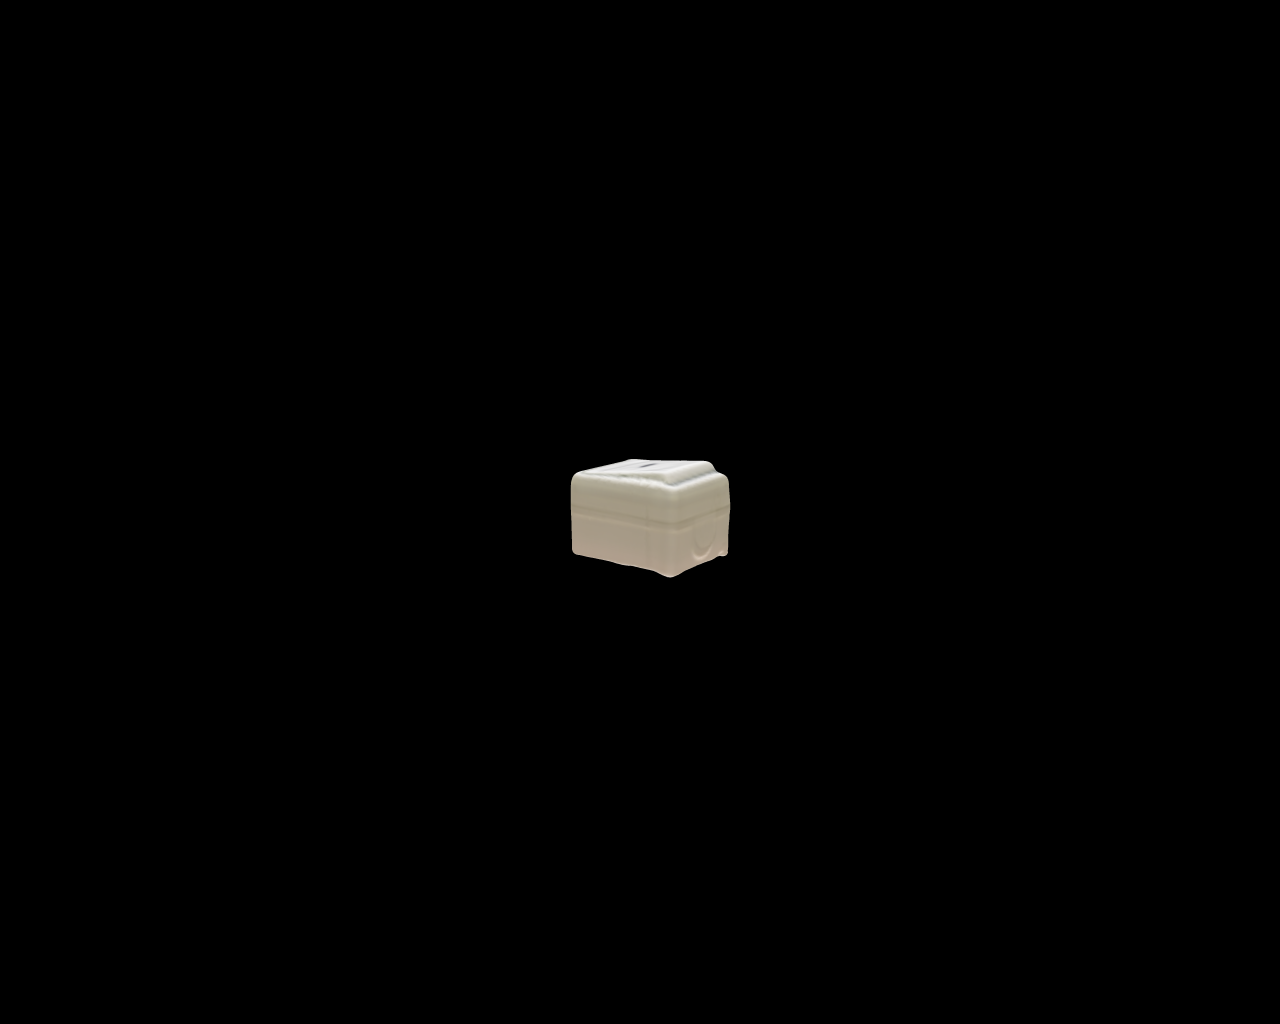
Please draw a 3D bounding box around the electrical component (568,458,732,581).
[{"bbox_3d":[0.001,-0.003,0.650,0.096,0.061,0.062,11,18,37],"label":"electrical component"}]
